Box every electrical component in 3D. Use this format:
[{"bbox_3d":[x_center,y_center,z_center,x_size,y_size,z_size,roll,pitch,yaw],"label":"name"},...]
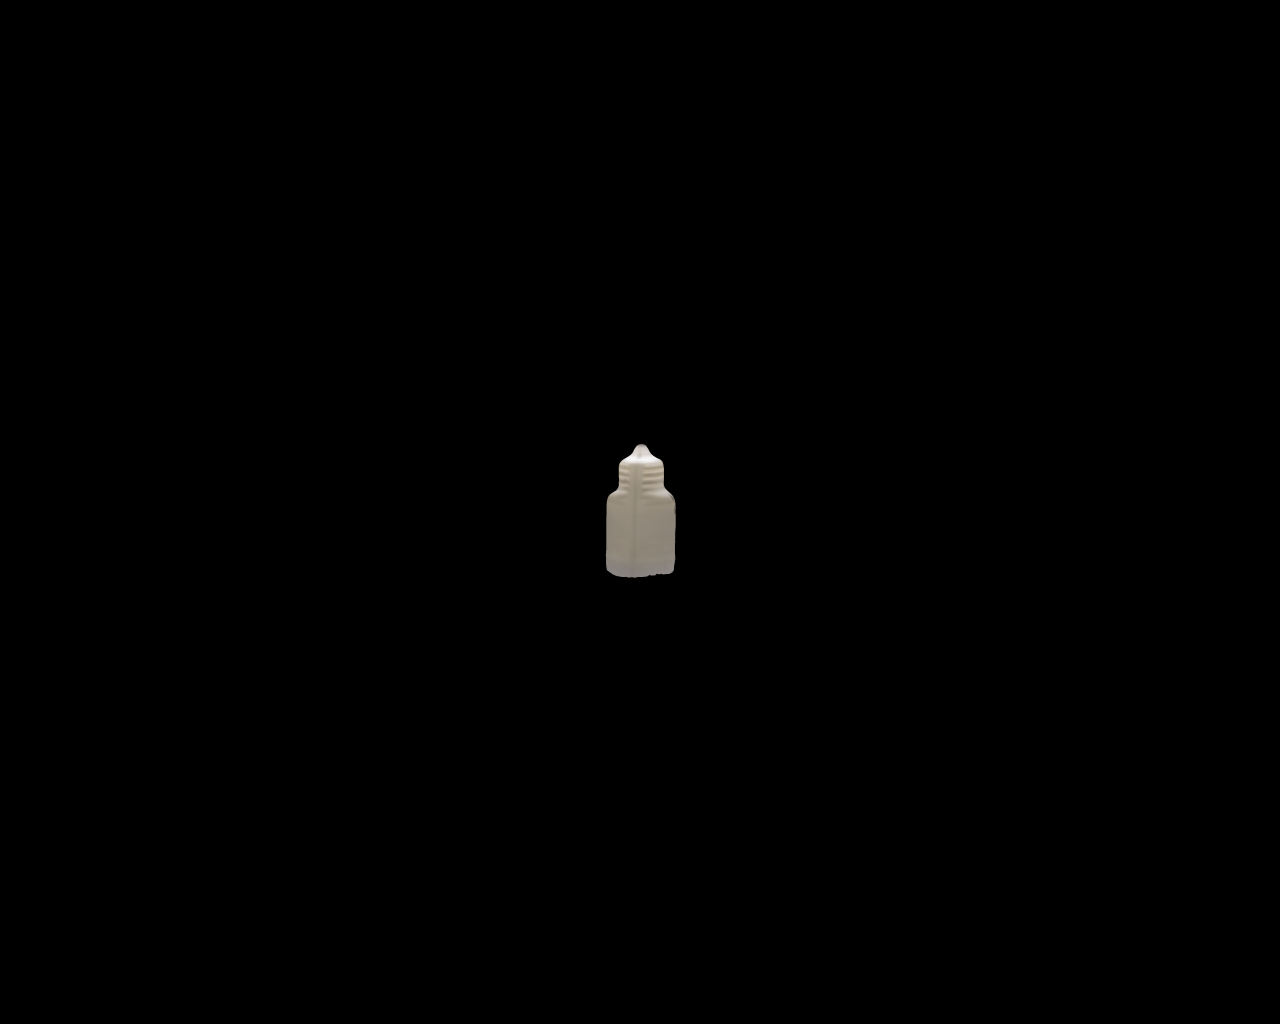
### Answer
[{"bbox_3d":[0.001,-0.003,0.650,0.043,0.080,0.043,0,7,0],"label":"electrical component"}]
